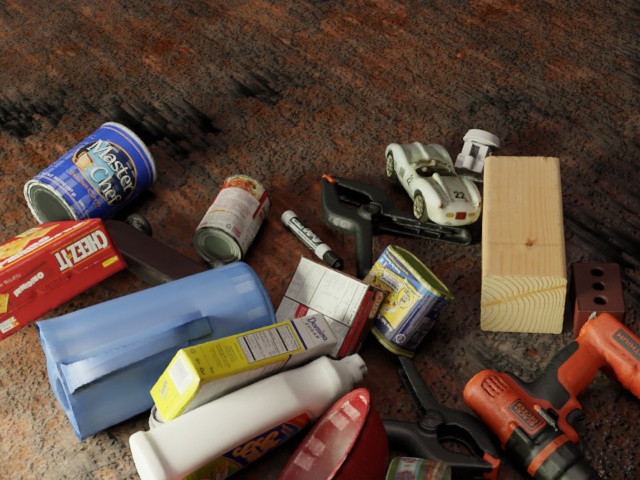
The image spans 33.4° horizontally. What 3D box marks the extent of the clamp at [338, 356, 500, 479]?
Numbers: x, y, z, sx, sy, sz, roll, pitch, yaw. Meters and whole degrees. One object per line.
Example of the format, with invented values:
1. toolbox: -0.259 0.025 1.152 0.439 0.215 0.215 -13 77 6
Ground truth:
1. clamp: 0.113 0.185 1.089 0.172 0.039 0.120 23 54 21

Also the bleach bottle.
1. bleach bottle: -0.062 0.179 1.073 0.250 0.102 0.068 -26 61 -19

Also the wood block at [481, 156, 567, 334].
1. wood block: 0.233 0.001 1.234 0.091 0.090 0.206 2 43 8

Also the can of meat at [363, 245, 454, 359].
1. can of meat: 0.088 0.065 1.178 0.084 0.057 0.102 -54 46 13

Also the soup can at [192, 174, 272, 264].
1. soup can: -0.109 -0.023 1.326 0.069 0.068 0.102 9 46 18

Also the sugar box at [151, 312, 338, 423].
1. sugar box: -0.076 0.129 1.093 0.175 0.093 0.048 -15 65 -39

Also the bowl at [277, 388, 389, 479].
1. bowl: 0.016 0.221 1.012 0.055 0.162 0.162 37 48 -8

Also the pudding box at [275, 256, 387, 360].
1. pudding box: 0.008 0.077 1.177 0.114 0.039 0.090 23 86 41

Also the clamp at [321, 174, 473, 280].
1. clamp: 0.059 -0.019 1.315 0.164 0.036 0.210 -27 44 -33

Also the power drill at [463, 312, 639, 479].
1. power drill: 0.264 0.168 1.062 0.187 0.057 0.185 -30 61 -27

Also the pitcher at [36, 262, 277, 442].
1. pitcher: -0.169 0.110 1.140 0.242 0.145 0.149 -21 41 -18

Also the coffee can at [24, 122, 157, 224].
1. coffee can: -0.295 -0.073 1.382 0.103 0.103 0.140 24 51 30

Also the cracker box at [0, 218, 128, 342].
1. cracker box: -0.336 0.040 1.216 0.164 0.072 0.214 -33 14 -26

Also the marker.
1. marker: -0.009 0.002 1.320 0.020 0.020 0.121 -28 46 -21

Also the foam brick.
1. foam brick: 0.306 0.068 1.177 0.053 0.051 0.078 0 43 7
